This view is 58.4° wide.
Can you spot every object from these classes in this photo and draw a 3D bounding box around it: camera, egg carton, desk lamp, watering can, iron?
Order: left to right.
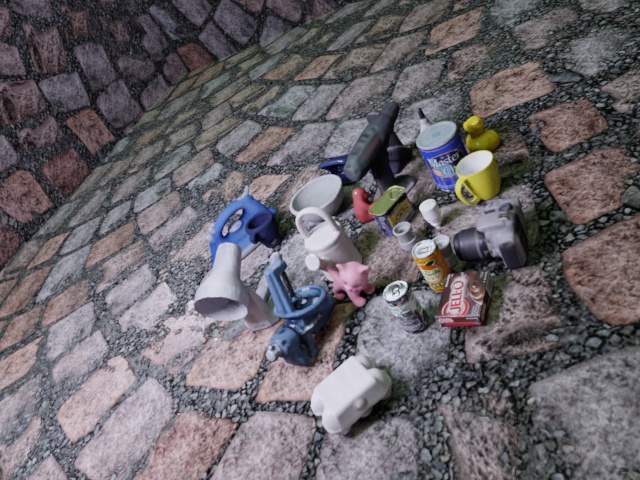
[{"bbox_3d":[-0.252,-0.032,1.677,0.259,0.142,0.118,-48,35,-21],"label":"iron"},{"bbox_3d":[-0.188,0.122,1.349,0.117,0.214,0.203,-16,37,26],"label":"desk lamp"},{"bbox_3d":[0.014,0.004,1.342,0.101,0.194,0.172,-26,33,13],"label":"watering can"},{"bbox_3d":[0.058,0.285,1.054,0.150,0.070,0.107,-40,33,-9],"label":"egg carton"},{"bbox_3d":[0.343,-0.016,1.165,0.136,0.101,0.143,-13,38,30],"label":"camera"}]

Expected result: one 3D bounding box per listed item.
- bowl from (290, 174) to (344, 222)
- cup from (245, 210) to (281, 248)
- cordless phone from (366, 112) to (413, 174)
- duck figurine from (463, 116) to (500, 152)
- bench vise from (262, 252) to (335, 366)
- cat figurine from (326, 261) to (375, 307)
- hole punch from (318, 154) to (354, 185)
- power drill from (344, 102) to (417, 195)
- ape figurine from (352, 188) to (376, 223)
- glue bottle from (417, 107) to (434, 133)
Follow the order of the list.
[{"bbox_3d":[0.003,-0.104,1.606,0.167,0.075,0.167,-23,34,17],"label":"bowl"},{"bbox_3d":[-0.154,-0.014,1.609,0.091,0.095,0.118,-14,38,29],"label":"cup"},{"bbox_3d":[0.160,-0.279,1.593,0.147,0.185,0.094,2,47,43],"label":"cordless phone"},{"bbox_3d":[0.406,-0.275,1.461,0.077,0.086,0.104,-39,33,-7],"label":"duck figurine"},{"bbox_3d":[-0.057,0.145,1.198,0.121,0.220,0.207,-17,36,25],"label":"bench vise"},{"bbox_3d":[0.064,0.084,1.266,0.127,0.118,0.067,11,54,48],"label":"cat figurine"},{"bbox_3d":[0.062,-0.223,1.695,0.108,0.091,0.101,-7,41,36],"label":"hole punch"},{"bbox_3d":[0.165,-0.209,1.474,0.075,0.209,0.230,14,56,50],"label":"power drill"},{"bbox_3d":[0.115,-0.097,1.481,0.076,0.092,0.077,-35,32,-1],"label":"ape figurine"},{"bbox_3d":[0.286,-0.267,1.475,0.037,0.173,0.078,3,48,44],"label":"glue bottle"}]
